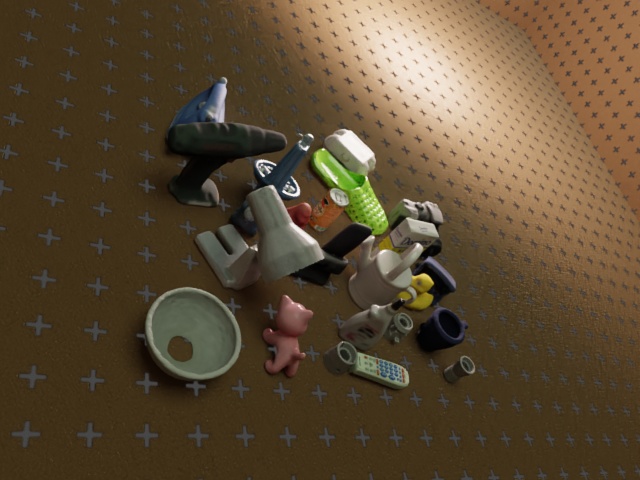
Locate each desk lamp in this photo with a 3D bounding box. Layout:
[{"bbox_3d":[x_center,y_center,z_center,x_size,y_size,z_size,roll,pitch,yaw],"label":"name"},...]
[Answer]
[{"bbox_3d":[-0.113,0.010,1.078,0.118,0.213,0.203,-24,73,-48],"label":"desk lamp"}]

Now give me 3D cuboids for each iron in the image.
[{"bbox_3d":[-0.248,-0.292,1.280,0.119,0.141,0.258,26,43,-20],"label":"iron"}]

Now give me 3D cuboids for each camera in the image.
[{"bbox_3d":[0.273,-0.032,1.528,0.144,0.100,0.136,14,48,-31],"label":"camera"}]

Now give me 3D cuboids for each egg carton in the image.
[{"bbox_3d":[0.080,-0.232,1.562,0.150,0.069,0.107,45,40,0],"label":"egg carton"}]

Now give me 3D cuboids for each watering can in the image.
[{"bbox_3d":[0.149,0.067,1.266,0.173,0.193,0.101,31,42,-16],"label":"watering can"}]

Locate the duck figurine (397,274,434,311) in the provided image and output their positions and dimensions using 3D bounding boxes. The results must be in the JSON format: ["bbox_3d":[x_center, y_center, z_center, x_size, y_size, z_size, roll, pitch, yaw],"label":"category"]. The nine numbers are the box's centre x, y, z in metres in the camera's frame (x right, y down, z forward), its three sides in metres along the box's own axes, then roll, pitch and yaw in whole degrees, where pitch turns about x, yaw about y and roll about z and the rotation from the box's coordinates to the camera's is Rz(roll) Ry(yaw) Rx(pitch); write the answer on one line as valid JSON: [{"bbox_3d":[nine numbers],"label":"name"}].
[{"bbox_3d":[0.237,0.118,1.381,0.105,0.086,0.077,30,42,-17],"label":"duck figurine"}]

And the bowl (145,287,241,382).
[{"bbox_3d":[-0.221,0.169,0.959,0.168,0.074,0.167,23,44,-24],"label":"bowl"}]

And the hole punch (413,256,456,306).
[{"bbox_3d":[0.295,0.091,1.448,0.108,0.091,0.101,47,40,3],"label":"hole punch"}]

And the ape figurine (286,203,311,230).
[{"bbox_3d":[-0.053,-0.047,1.273,0.078,0.092,0.076,0,57,-40],"label":"ape figurine"}]

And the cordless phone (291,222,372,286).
[{"bbox_3d":[0.011,0.004,1.210,0.148,0.184,0.094,16,47,-29],"label":"cordless phone"}]

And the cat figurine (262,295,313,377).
[{"bbox_3d":[-0.053,0.173,1.063,0.067,0.117,0.127,12,49,-33],"label":"cat figurine"}]

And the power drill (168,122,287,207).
[{"bbox_3d":[-0.206,-0.158,1.148,0.230,0.208,0.075,4,54,-38],"label":"power drill"}]

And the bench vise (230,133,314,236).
[{"bbox_3d":[-0.085,-0.114,1.203,0.122,0.219,0.207,25,43,-21],"label":"bench vise"}]

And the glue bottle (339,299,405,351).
[{"bbox_3d":[0.115,0.165,1.169,0.078,0.172,0.037,31,41,-16],"label":"glue bottle"}]

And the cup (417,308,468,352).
[{"bbox_3d":[0.280,0.216,1.325,0.118,0.094,0.091,2,55,-39],"label":"cup"}]
